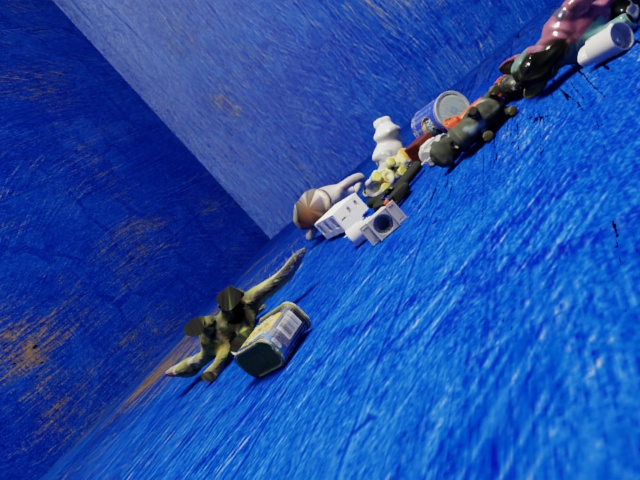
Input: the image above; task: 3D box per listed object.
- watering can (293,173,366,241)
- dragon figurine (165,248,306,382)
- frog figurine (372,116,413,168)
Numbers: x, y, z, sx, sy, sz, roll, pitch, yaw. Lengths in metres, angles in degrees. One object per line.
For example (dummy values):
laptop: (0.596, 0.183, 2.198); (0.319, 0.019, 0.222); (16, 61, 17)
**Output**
watering can: (0.005, -0.079, 1.568); (0.226, 0.105, 0.341); (-19, -23, -51)
dragon figurine: (-0.173, 0.167, 1.114); (0.411, 0.122, 0.242); (-41, -2, -4)
frog figurine: (0.196, -0.269, 1.489); (0.140, 0.159, 0.121); (-45, 5, -30)
